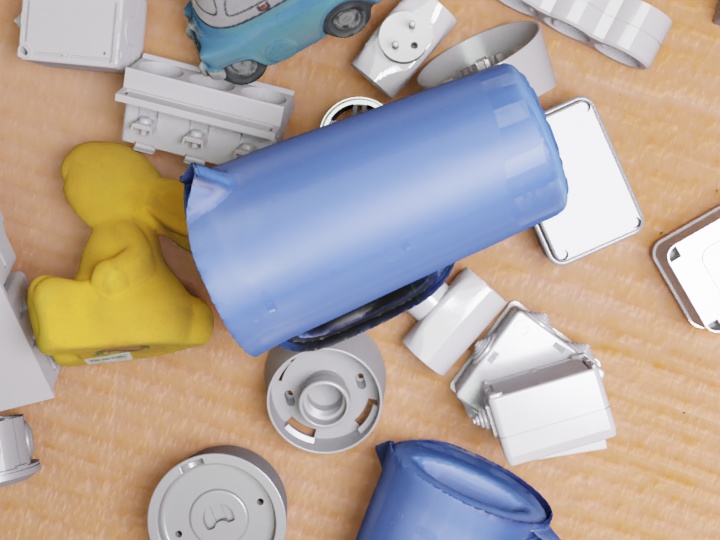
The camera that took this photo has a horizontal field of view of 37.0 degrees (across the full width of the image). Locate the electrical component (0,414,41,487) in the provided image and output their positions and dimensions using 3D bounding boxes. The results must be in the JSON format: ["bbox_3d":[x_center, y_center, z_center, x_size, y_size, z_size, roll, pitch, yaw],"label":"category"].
[{"bbox_3d":[-0.297,0.145,0.851,0.080,0.080,0.051,-10,89,3],"label":"electrical component"}]

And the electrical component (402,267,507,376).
[{"bbox_3d":[0.060,0.028,0.842,0.079,0.043,0.077,41,95,-1],"label":"electrical component"}]

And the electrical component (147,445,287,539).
[{"bbox_3d":[-0.109,0.191,0.854,0.108,0.060,0.108,0,94,3],"label":"electrical component"}]

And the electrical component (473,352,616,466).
[{"bbox_3d":[0.132,0.106,0.785,0.096,0.061,0.061,-17,93,4],"label":"electrical component"}]

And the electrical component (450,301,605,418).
[{"bbox_3d":[0.131,0.086,0.841,0.100,0.048,0.099,36,95,0],"label":"electrical component"}]

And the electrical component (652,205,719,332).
[{"bbox_3d":[0.291,-0.011,0.822,0.113,0.057,0.078,-30,92,4],"label":"electrical component"}]

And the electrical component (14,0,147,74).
[{"bbox_3d":[-0.219,-0.188,0.835,0.096,0.061,0.061,7,94,10],"label":"electrical component"}]

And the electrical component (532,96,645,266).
[{"bbox_3d":[0.160,-0.068,0.824,0.078,0.057,0.113,-24,93,4],"label":"electrical component"}]

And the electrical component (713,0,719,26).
[{"bbox_3d":[0.283,-0.230,0.811,0.076,0.047,0.083,15,95,2],"label":"electrical component"}]

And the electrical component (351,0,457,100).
[{"bbox_3d":[0.033,-0.173,0.811,0.043,0.079,0.077,40,95,-2],"label":"electrical component"}]

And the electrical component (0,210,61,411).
[{"bbox_3d":[-0.313,0.019,0.822,0.105,0.060,0.186,-14,118,4],"label":"electrical component"}]

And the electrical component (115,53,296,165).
[{"bbox_3d":[-0.119,-0.117,0.829,0.121,0.078,0.063,14,117,2],"label":"electrical component"}]

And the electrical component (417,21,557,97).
[{"bbox_3d":[0.096,-0.144,0.804,0.099,0.099,0.064,-24,99,4],"label":"electrical component"}]

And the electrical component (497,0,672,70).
[{"bbox_3d":[0.174,-0.215,0.814,0.138,0.052,0.073,27,95,1],"label":"electrical component"}]

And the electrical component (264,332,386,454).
[{"bbox_3d":[-0.028,0.093,0.854,0.099,0.064,0.099,0,108,-1],"label":"electrical component"}]
